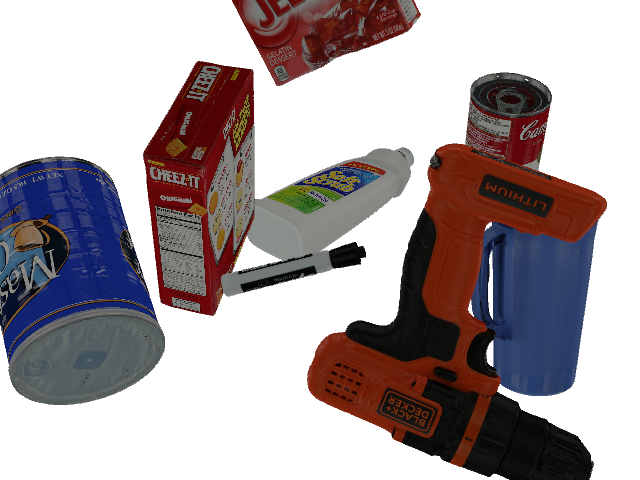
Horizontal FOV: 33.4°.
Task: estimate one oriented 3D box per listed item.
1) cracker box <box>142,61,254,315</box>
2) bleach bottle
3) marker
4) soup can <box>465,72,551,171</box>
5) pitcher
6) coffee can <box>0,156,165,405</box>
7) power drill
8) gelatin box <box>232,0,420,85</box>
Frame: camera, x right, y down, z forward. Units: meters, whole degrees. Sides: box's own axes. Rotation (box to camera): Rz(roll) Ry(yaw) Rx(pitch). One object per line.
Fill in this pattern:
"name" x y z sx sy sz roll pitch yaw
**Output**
"cracker box" -0.123 -0.054 1.124 0.072 0.214 0.164 11 46 9
"bleach bottle" 0.025 -0.060 1.355 0.103 0.068 0.250 25 43 34
"marker" -0.022 0.023 0.874 0.121 0.020 0.020 -14 -2 10
"soup can" 0.157 -0.083 0.920 0.068 0.102 0.068 1 38 -1
"pitcher" 0.276 0.077 1.393 0.149 0.243 0.144 5 20 16
"coffee can" -0.175 0.027 0.739 0.102 0.140 0.103 -16 -34 -12
"power drill" 0.103 0.048 0.648 0.184 0.188 0.057 22 10 5
"gelatin box" -0.002 -0.133 0.576 0.089 0.073 0.030 -18 21 29
